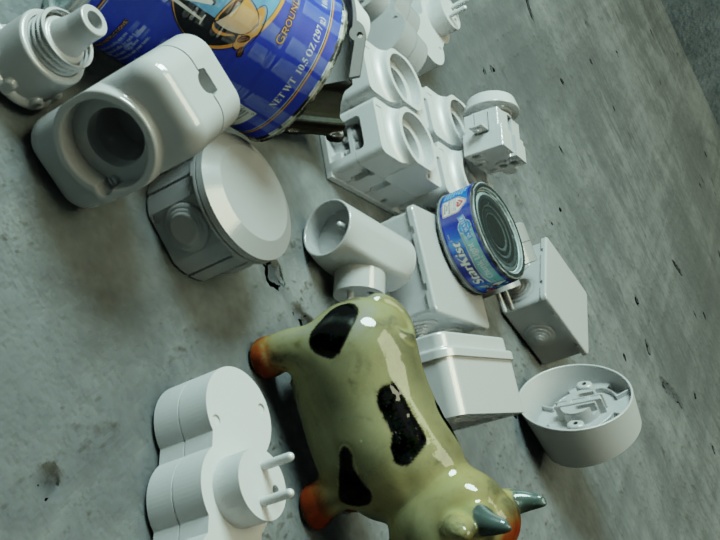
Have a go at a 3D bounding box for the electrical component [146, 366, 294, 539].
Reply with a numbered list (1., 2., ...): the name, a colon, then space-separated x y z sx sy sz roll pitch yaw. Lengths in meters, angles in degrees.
1. electrical component: -0.062 0.110 0.534 0.052 0.074 0.138 38 39 -43

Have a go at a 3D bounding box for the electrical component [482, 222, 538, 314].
1. electrical component: 0.120 0.003 0.959 0.138 0.052 0.073 -13 81 -62

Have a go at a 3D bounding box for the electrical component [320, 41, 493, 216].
1. electrical component: 0.043 -0.104 0.895 0.186 0.060 0.105 24 50 -53

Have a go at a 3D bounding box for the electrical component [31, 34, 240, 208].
1. electrical component: -0.117 -0.074 0.551 0.053 0.095 0.059 59 29 -16

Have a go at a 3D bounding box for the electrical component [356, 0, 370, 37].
1. electrical component: -0.033 -0.223 0.868 0.077 0.043 0.079 24 50 -53

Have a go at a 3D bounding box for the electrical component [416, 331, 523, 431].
1. electrical component: 0.058 0.082 0.763 0.113 0.078 0.057 11 63 -58

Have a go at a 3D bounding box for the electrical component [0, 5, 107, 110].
1. electrical component: -0.157 -0.113 0.547 0.048 0.062 0.048 40 38 -41

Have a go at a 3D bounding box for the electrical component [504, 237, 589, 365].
1. electrical component: 0.181 0.032 1.049 0.099 0.048 0.099 50 32 -30

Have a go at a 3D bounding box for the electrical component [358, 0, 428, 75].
1. electrical component: 0.012 -0.227 0.929 0.074 0.052 0.138 42 29 -40

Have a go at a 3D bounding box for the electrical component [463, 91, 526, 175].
1. electrical component: 0.113 -0.118 0.912 0.066 0.048 0.055 27 55 -51

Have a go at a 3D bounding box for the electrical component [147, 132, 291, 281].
1. electrical component: -0.082 -0.036 0.634 0.080 0.051 0.080 40 38 -41

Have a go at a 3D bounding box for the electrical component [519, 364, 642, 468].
1. electrical component: 0.199 0.128 0.962 0.064 0.099 0.099 63 27 -21

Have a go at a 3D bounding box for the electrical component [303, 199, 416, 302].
1. electrical component: 0.000 0.000 0.760 0.077 0.043 0.079 28 55 -45

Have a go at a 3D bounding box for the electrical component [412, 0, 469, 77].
1. electrical component: 0.072 -0.240 1.033 0.052 0.074 0.138 53 31 -26

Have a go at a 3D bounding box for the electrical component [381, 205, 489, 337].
1. electrical component: 0.051 0.007 0.839 0.100 0.048 0.099 20 53 -55
